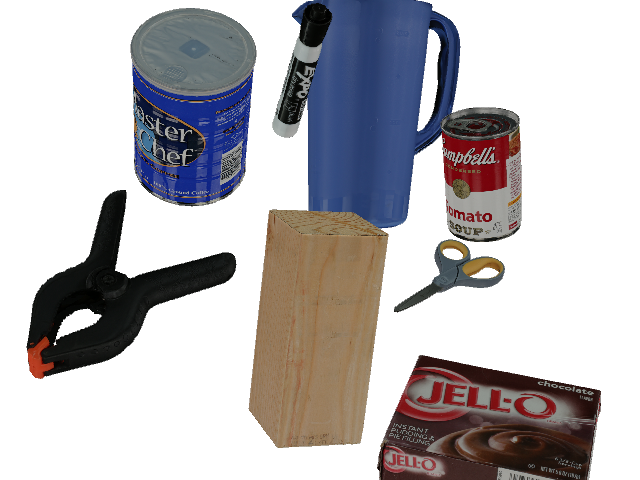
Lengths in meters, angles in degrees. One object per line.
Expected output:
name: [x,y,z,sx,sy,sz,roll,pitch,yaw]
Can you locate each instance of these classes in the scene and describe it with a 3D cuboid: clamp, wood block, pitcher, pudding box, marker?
clamp: [-0.160,0.030,0.790,0.120,0.039,0.171,33,50,26]
wood block: [-0.004,0.082,1.013,0.090,0.206,0.091,1,15,-22]
pitcher: [0.056,-0.139,1.143,0.149,0.243,0.144,6,9,24]
pudding box: [0.098,0.112,0.609,0.113,0.039,0.090,11,30,14]
marker: [-0.013,-0.113,0.717,0.020,0.020,0.121,0,-33,-14]

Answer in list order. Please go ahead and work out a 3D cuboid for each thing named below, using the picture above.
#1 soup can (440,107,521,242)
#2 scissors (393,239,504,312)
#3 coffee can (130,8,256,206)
soup can: [0.142,-0.058,0.942,0.068,0.102,0.068,-5,28,3]
scissors: [0.137,0.039,1.274,0.201,0.016,0.096,-10,40,-37]
coffee can: [-0.111,-0.114,0.924,0.102,0.103,0.140,0,-39,-8]
